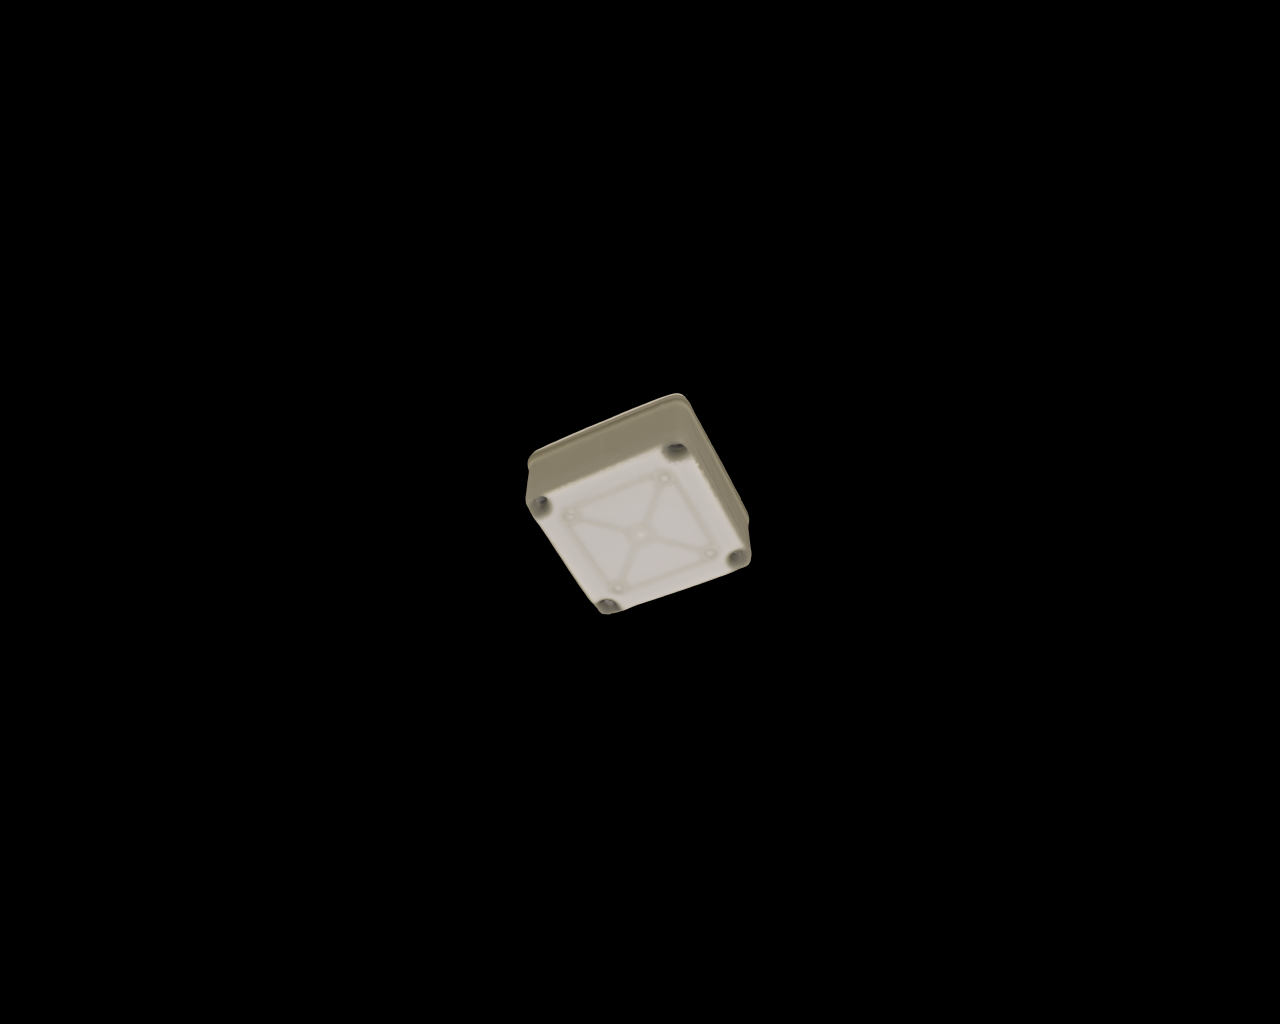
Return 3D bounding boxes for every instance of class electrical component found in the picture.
[{"bbox_3d":[0.001,-0.003,0.650,0.108,0.108,0.056,-21,34,15],"label":"electrical component"}]
